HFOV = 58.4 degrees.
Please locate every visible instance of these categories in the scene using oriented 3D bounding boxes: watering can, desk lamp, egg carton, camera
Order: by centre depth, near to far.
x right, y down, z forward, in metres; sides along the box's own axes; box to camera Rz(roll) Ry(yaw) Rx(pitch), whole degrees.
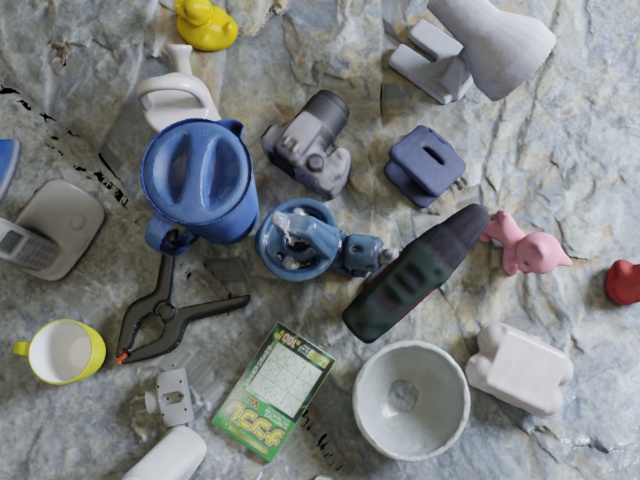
[{"bbox_3d":[-0.208,-0.200,0.837,0.101,0.194,0.173,-22,81,-4],"label":"watering can"},{"bbox_3d":[0.294,0.190,0.845,0.150,0.069,0.107,24,81,3],"label":"egg carton"},{"bbox_3d":[0.217,-0.285,0.851,0.203,0.213,0.118,36,82,5],"label":"desk lamp"},{"bbox_3d":[-0.001,-0.157,0.882,0.143,0.101,0.137,35,82,5],"label":"camera"}]

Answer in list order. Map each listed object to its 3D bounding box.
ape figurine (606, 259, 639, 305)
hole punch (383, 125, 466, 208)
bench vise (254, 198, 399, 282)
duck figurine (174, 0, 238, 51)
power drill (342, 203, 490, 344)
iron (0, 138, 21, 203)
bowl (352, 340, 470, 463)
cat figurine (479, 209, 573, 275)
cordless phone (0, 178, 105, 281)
[{"bbox_3d":[0.478,0.061,0.860,0.076,0.092,0.078,-34,82,-6],"label":"ape figurine"},{"bbox_3d":[0.163,-0.121,0.884,0.108,0.091,0.101,43,82,6],"label":"hole punch"},{"bbox_3d":[0.006,-0.009,0.796,0.207,0.220,0.121,-8,80,-2],"label":"bench vise"},{"bbox_3d":[-0.186,-0.356,0.919,0.104,0.086,0.077,18,80,2],"label":"duck figurine"},{"bbox_3d":[0.124,0.049,0.795,0.230,0.208,0.075,-44,83,-7],"label":"power drill"},{"bbox_3d":[-0.563,-0.072,0.835,0.118,0.141,0.258,38,82,5],"label":"iron"},{"bbox_3d":[0.127,0.229,0.832,0.167,0.075,0.167,0,80,-1],"label":"bowl"},{"bbox_3d":[0.305,0.005,0.852,0.067,0.118,0.128,-39,83,-7],"label":"cat figurine"},{"bbox_3d":[-0.398,-0.024,0.808,0.094,0.185,0.148,29,81,4],"label":"cordless phone"}]
